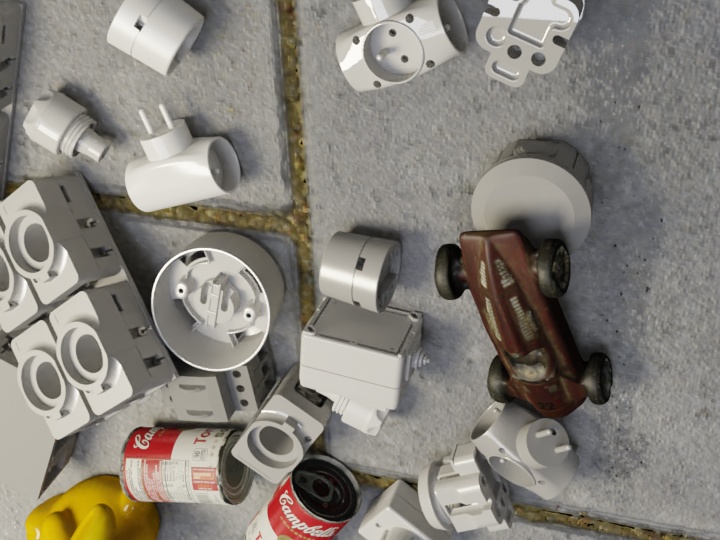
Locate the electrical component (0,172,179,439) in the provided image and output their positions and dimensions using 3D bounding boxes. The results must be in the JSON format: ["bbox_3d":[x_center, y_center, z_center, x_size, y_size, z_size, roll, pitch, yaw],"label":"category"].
[{"bbox_3d":[-0.239,0.030,0.867,0.105,0.060,0.186,-31,83,32],"label":"electrical component"}]

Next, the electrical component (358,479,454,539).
[{"bbox_3d":[0.035,0.233,0.919,0.066,0.076,0.047,39,125,-6],"label":"electrical component"}]

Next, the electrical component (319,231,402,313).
[{"bbox_3d":[0.000,0.000,0.805,0.047,0.055,0.055,14,124,17],"label":"electrical component"}]

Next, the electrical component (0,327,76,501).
[{"bbox_3d":[-0.305,0.126,0.991,0.089,0.061,0.150,28,125,3],"label":"electrical component"}]

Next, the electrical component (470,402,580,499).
[{"bbox_3d":[0.136,0.136,0.832,0.077,0.044,0.079,39,155,-5],"label":"electrical component"}]

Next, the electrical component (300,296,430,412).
[{"bbox_3d":[0.007,0.067,0.838,0.096,0.061,0.061,13,123,13],"label":"electrical component"}]

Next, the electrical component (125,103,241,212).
[{"bbox_3d":[-0.141,-0.087,0.810,0.077,0.043,0.079,-10,116,26],"label":"electrical component"}]

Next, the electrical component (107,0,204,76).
[{"bbox_3d":[-0.142,-0.170,0.755,0.047,0.055,0.055,34,126,-6],"label":"electrical component"}]

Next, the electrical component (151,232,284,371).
[{"bbox_3d":[-0.111,0.022,0.853,0.099,0.064,0.099,9,123,15],"label":"electrical component"}]

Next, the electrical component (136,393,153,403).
[{"bbox_3d":[-0.186,0.081,0.922,0.045,0.055,0.045,9,122,15],"label":"electrical component"}]

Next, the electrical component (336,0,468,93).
[{"bbox_3d":[0.020,-0.165,0.703,0.077,0.044,0.079,-16,112,28],"label":"electrical component"}]

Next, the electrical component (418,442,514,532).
[{"bbox_3d":[0.084,0.181,0.882,0.057,0.058,0.078,-18,112,25],"label":"electrical component"}]

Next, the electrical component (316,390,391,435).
[{"bbox_3d":[-0.005,0.104,0.876,0.062,0.043,0.043,26,125,5],"label":"electrical component"}]

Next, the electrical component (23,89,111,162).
[{"bbox_3d":[-0.223,-0.107,0.829,0.062,0.043,0.043,32,126,-3],"label":"electrical component"}]

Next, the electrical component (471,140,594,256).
[{"bbox_3d":[0.120,-0.048,0.733,0.080,0.051,0.080,9,123,15],"label":"electrical component"}]

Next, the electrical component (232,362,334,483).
[{"bbox_3d":[-0.064,0.132,0.908,0.050,0.055,0.089,35,125,-3],"label":"electrical component"}]

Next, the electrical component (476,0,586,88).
[{"bbox_3d":[0.108,-0.160,0.665,0.058,0.057,0.078,25,125,4],"label":"electrical component"}]

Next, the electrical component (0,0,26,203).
[{"bbox_3d":[-0.334,-0.135,0.843,0.105,0.060,0.186,24,125,6],"label":"electrical component"}]
